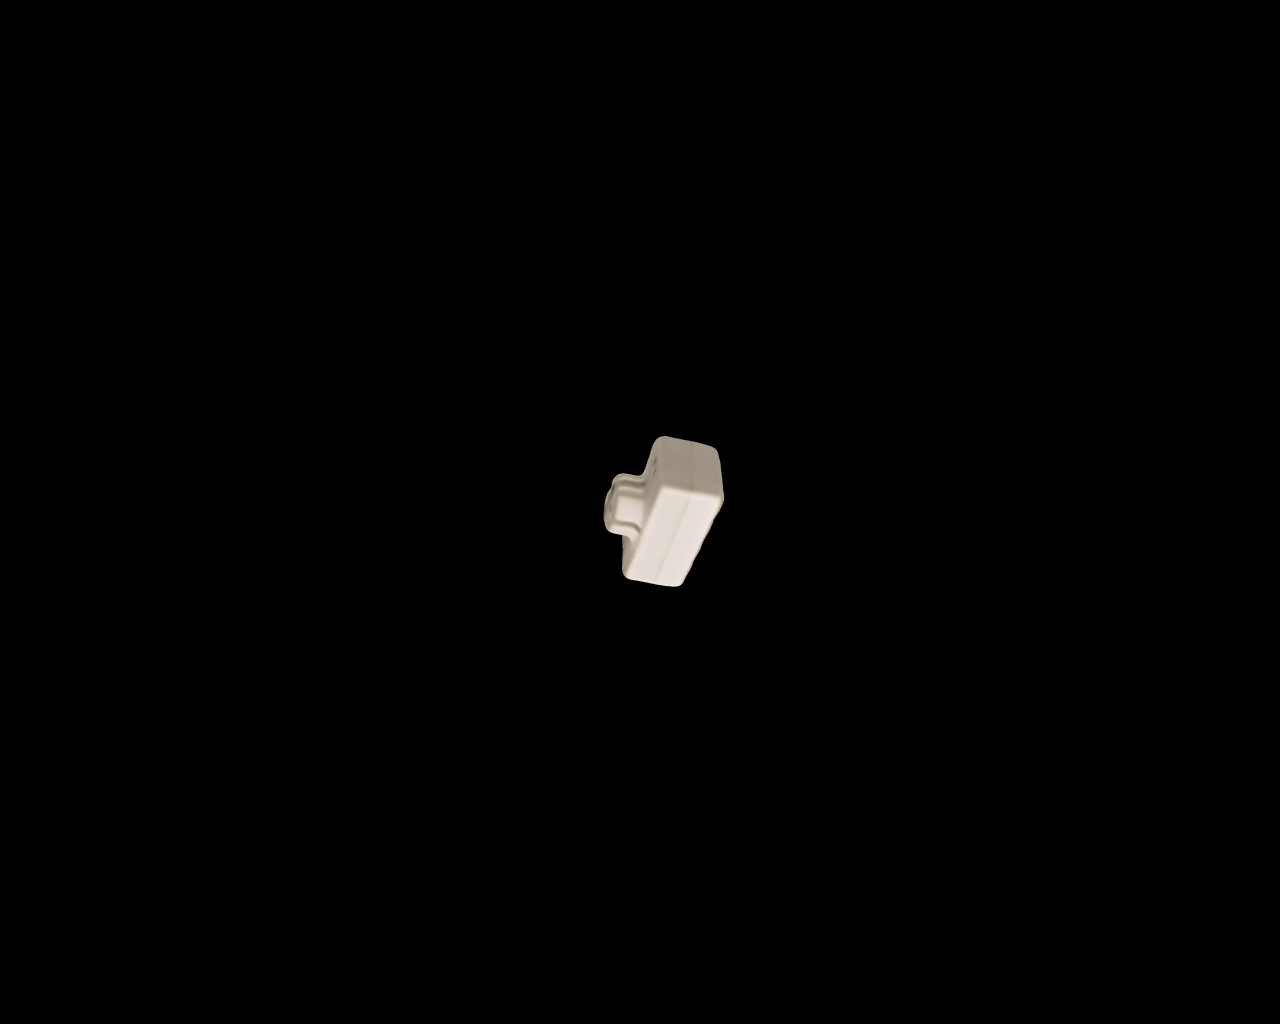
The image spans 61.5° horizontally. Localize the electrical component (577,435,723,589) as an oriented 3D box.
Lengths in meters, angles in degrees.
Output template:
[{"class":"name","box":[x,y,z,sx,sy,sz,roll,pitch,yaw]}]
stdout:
[{"class":"electrical component","box":[0.001,-0.003,0.650,0.076,0.047,0.083,11,-47,-11]}]
